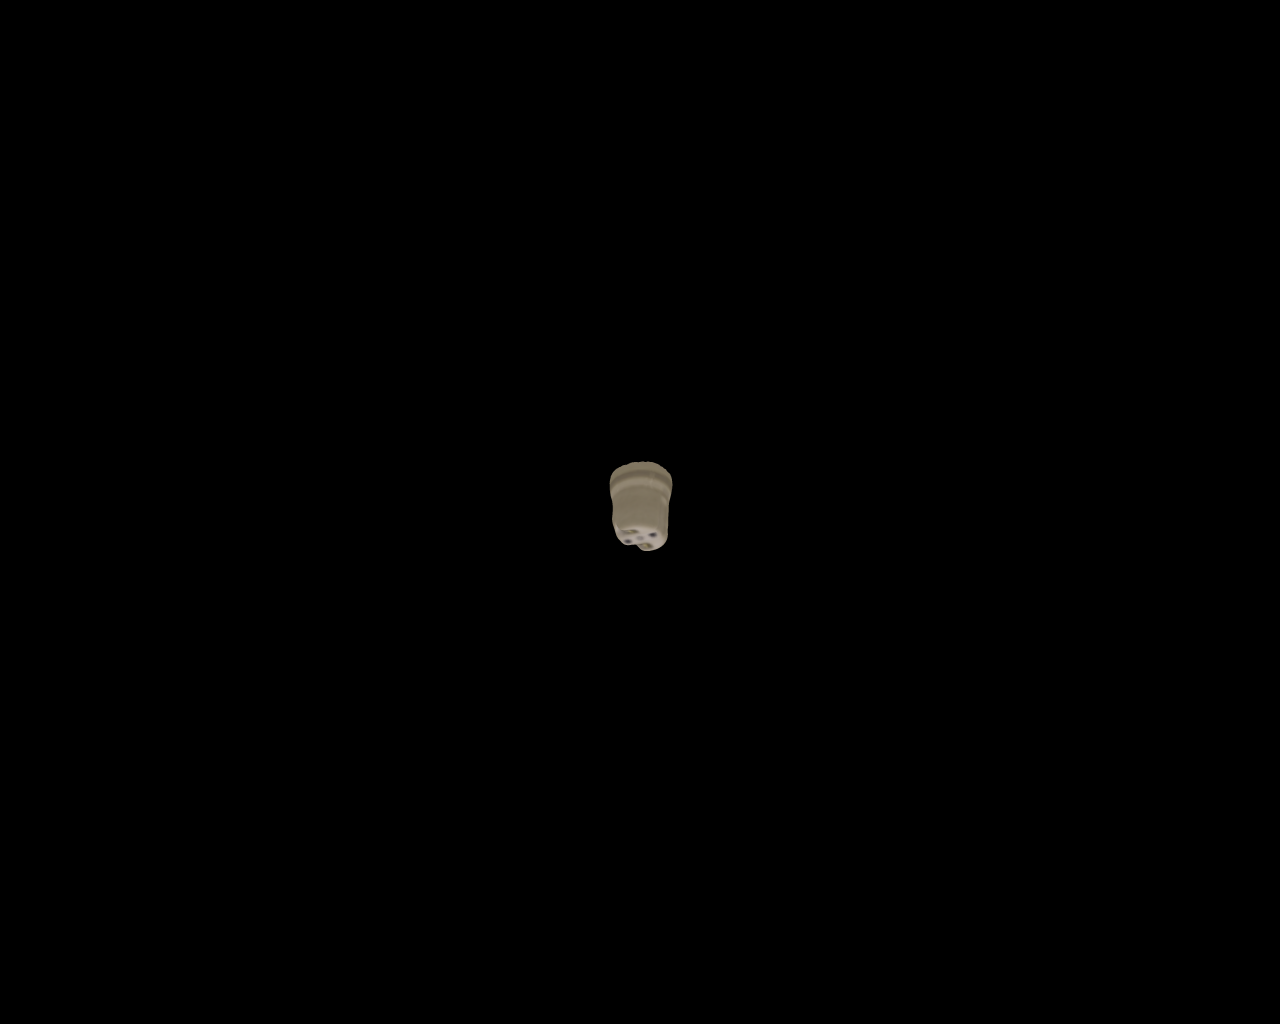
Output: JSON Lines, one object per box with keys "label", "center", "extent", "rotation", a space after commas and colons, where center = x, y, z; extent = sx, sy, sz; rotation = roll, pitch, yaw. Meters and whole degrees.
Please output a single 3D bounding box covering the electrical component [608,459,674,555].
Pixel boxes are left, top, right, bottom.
{"label": "electrical component", "center": [0.001, -0.003, 0.650], "extent": [0.040, 0.046, 0.040], "rotation": [0, -34, 0]}
